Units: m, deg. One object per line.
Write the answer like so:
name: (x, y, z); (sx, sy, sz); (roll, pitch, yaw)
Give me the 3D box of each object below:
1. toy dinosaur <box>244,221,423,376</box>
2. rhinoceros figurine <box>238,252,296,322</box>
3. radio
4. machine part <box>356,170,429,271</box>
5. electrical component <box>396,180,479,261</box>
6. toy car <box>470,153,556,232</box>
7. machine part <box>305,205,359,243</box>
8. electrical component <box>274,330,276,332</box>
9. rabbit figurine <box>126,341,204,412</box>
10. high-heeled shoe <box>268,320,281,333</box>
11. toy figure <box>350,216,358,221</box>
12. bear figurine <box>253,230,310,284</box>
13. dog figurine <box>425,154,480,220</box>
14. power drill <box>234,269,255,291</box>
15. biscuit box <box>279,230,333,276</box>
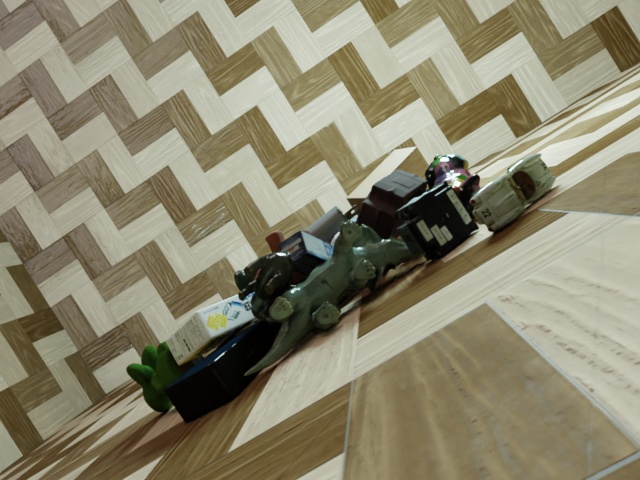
toy dinosaur: (0.013, 0.098, 1.000); (0.405, 0.131, 0.192); (-40, -15, -9)
rhinoceros figurine: (-0.093, 0.091, 1.018); (0.112, 0.073, 0.190); (-42, -22, -35)
radio: (-0.172, 0.235, 0.991); (0.131, 0.073, 0.229); (-33, -1, 21)
machine part: (0.157, -0.045, 1.209); (0.201, 0.087, 0.201); (-34, -39, -49)
electrical component: (0.208, -0.031, 0.986); (0.134, 0.115, 0.058); (-31, -2, -27)
toy car: (0.329, -0.083, 0.913); (0.202, 0.073, 0.056); (-33, 0, -31)
machine part: (-0.003, -0.004, 1.314); (0.243, 0.079, 0.079); (-38, 0, 4)
electrical component: (-0.140, 0.229, 1.177); (0.102, 0.045, 0.078); (-35, 27, 49)
rabbit figurine: (-0.338, 0.305, 1.155); (0.170, 0.159, 0.121); (-49, 2, 30)
high-heeled shoe: (-0.090, 0.174, 1.379); (0.145, 0.086, 0.249); (-25, 9, 43)
toy figure: (0.136, -0.025, 1.451); (0.089, 0.082, 0.180); (-29, -23, 36)
bear figurine: (-0.103, 0.070, 1.244); (0.120, 0.132, 0.196); (-4, -19, -41)
dog figurine: (0.298, -0.123, 1.185); (0.108, 0.191, 0.219); (-20, -12, 10)
power drill: (-0.158, 0.102, 1.467); (0.232, 0.086, 0.207); (-32, 7, -32)
biscuit box: (0.002, 0.043, 1.122); (0.063, 0.059, 0.202); (-33, -32, 22)
